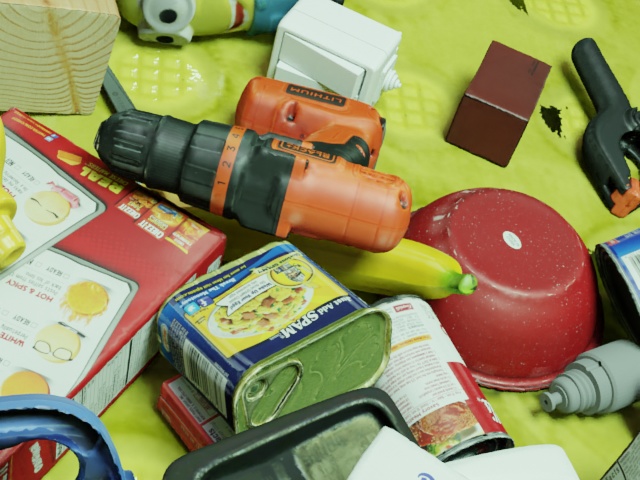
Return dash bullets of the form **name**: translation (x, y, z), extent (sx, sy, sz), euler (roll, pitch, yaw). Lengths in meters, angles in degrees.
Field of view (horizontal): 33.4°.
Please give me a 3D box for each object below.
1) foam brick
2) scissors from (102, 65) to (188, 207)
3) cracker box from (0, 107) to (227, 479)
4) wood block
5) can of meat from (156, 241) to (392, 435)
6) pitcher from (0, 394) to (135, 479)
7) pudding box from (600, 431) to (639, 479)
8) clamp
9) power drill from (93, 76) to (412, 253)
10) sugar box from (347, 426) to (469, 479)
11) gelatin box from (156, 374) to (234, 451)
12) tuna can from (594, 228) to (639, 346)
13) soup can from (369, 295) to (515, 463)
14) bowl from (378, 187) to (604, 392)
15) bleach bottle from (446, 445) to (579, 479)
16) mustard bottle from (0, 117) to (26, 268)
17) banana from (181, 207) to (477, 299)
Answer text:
- **foam brick**: translation (0.137, -0.104, 0.814), extent (0.053, 0.051, 0.078), euler (26, 48, 6)
- **scissors**: translation (-0.101, -0.065, 0.738), extent (0.096, 0.016, 0.202), euler (-2, 51, -19)
- **cracker box**: translation (-0.180, 0.038, 0.590), extent (0.164, 0.072, 0.213), euler (31, 50, 13)
- **wood block**: translation (-0.215, -0.195, 0.763), extent (0.090, 0.091, 0.206), euler (0, 49, -29)
- **can of meat**: translation (-0.027, 0.053, 0.576), extent (0.101, 0.057, 0.084), euler (-26, 44, -29)
- **pitcher**: translation (-0.186, 0.164, 0.434), extent (0.242, 0.145, 0.149), euler (-4, 53, -15)
- **pudding box**: translation (0.188, 0.166, 0.565), extent (0.039, 0.090, 0.113), euler (0, 50, -14)
- **clamp**: translation (0.239, -0.092, 0.840), extent (0.120, 0.039, 0.171), euler (25, 48, 7)
- **power drill**: translation (-0.032, -0.055, 0.671), extent (0.184, 0.057, 0.187), euler (17, 20, 0)
- **sugar box**: translation (0.018, 0.167, 0.423), extent (0.093, 0.048, 0.176), euler (32, 46, 12)
- **gelatin box**: translation (-0.036, 0.095, 0.606), extent (0.089, 0.030, 0.073), euler (-28, 61, -31)
- **tuna can**: translation (0.210, 0.036, 0.685), extent (0.034, 0.086, 0.086), euler (-23, 54, 4)
- **soup can**: translation (0.056, 0.090, 0.610), extent (0.068, 0.069, 0.102), euler (-12, 53, -25)
- **bowl**: translation (0.120, 0.017, 0.701), extent (0.162, 0.055, 0.162), euler (8, 48, -9)
- **bleach bottle**: translation (0.129, 0.225, 0.515), extent (0.102, 0.068, 0.251), euler (-4, 52, -28)
- **mustard bottle**: translation (-0.224, -0.058, 0.560), extent (0.192, 0.058, 0.096), euler (45, 56, 9)
- **banana**: translation (0.003, 0.006, 0.659), extent (0.198, 0.069, 0.037), euler (10, 77, 15)
